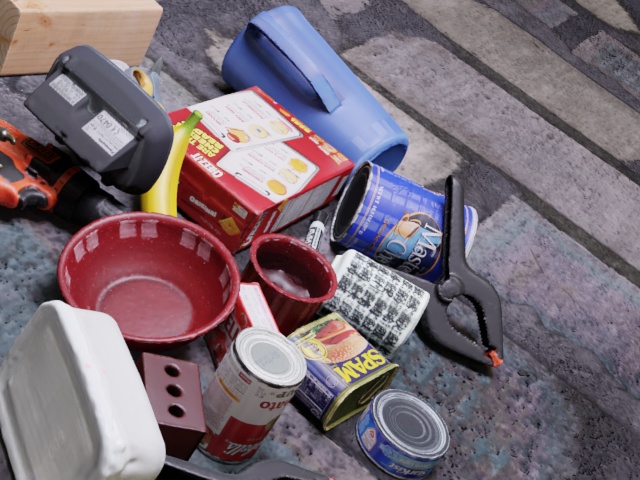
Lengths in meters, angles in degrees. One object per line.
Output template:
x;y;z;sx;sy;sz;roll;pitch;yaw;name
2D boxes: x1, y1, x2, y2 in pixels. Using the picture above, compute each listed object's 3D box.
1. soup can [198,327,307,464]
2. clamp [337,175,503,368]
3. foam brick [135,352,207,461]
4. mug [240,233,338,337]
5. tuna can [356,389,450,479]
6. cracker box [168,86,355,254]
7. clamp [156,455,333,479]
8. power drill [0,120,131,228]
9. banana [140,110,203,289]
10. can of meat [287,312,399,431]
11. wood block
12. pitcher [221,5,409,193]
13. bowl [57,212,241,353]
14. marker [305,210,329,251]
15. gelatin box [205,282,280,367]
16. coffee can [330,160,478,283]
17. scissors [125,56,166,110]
-0.062;0.131;0.899;0.068;0.102;0.068;22;33;-15;soup can
0.126;0.055;1.167;0.164;0.036;0.210;-27;92;-11;clamp
-0.129;0.140;0.878;0.052;0.051;0.078;15;35;-25;foam brick
-0.036;0.050;1.050;0.093;0.082;0.117;38;33;10;mug
0.079;0.183;1.010;0.086;0.034;0.086;21;33;-15;tuna can
-0.084;-0.085;1.206;0.164;0.072;0.213;40;34;14;cracker box
-0.061;0.208;0.856;0.171;0.039;0.120;-6;54;-50;clamp
-0.283;-0.030;0.981;0.184;0.057;0.187;32;29;8;power drill
-0.153;-0.035;1.067;0.037;0.070;0.198;17;63;-36;banana
0.012;0.123;1.017;0.084;0.057;0.101;42;33;21;can of meat
-0.298;-0.256;1.243;0.091;0.090;0.205;46;35;22;wood block
-0.005;-0.174;1.333;0.243;0.145;0.148;48;36;19;pitcher
-0.155;0.048;0.959;0.162;0.055;0.162;8;43;-8;bowl
-0.008;0.001;1.200;0.020;0.020;0.121;27;32;-7;marker
-0.069;0.093;0.972;0.030;0.073;0.089;5;41;-34;gelatin box
0.096;-0.018;1.233;0.140;0.103;0.102;23;33;-12;coffee can
-0.193;-0.173;1.276;0.201;0.016;0.096;-63;129;-78;scissors
